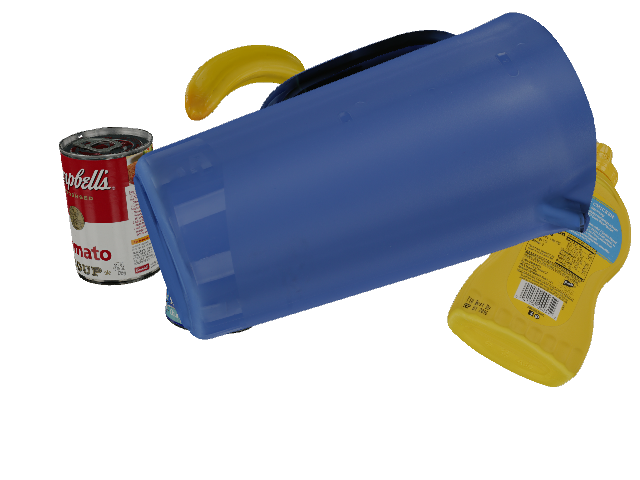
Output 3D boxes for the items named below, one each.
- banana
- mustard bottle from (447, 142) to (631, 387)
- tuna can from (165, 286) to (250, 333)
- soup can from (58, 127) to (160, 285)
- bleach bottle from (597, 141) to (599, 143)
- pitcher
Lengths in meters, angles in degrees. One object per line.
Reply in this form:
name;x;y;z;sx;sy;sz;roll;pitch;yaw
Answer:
banana;-0.073;-0.160;1.044;0.070;0.037;0.197;43;37;21
mustard bottle;0.172;0.004;0.776;0.096;0.191;0.058;29;-26;4
tuna can;-0.099;0.055;0.973;0.086;0.034;0.086;5;16;-2
soup can;-0.154;-0.026;0.794;0.068;0.102;0.068;-2;23;1
bleach bottle;0.143;-0.030;0.996;0.250;0.068;0.103;-28;45;-18
pitcher;0.020;-0.040;0.614;0.242;0.145;0.149;-19;5;-12
